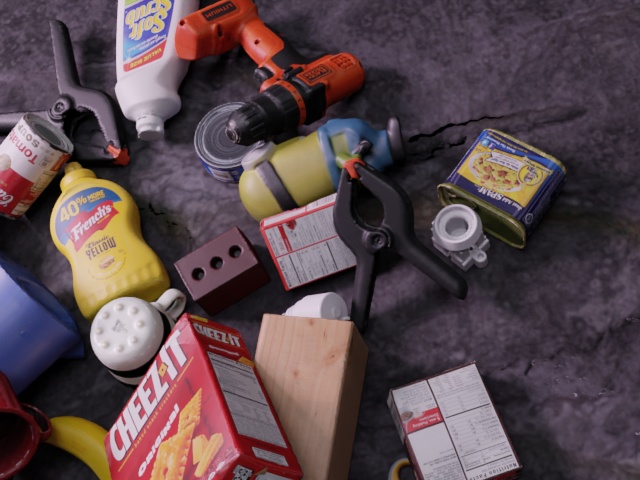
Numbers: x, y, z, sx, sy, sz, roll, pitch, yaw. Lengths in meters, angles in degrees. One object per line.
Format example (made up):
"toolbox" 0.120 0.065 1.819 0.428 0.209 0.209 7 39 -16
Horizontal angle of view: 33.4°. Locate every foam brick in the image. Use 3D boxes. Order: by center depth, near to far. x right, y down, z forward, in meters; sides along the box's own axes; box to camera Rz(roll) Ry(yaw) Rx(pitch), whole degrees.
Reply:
"foam brick" -0.099 0.033 1.100 0.078 0.051 0.053 -32 63 -2

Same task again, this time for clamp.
"clamp" 0.071 0.000 1.032 0.120 0.039 0.171 -12 100 10
"clamp" -0.292 -0.158 1.242 0.210 0.036 0.164 30 85 23

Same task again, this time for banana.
"banana" -0.212 0.233 1.046 0.198 0.037 0.069 38 85 23

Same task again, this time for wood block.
"wood block" -0.020 0.182 0.989 0.090 0.090 0.206 4 68 16

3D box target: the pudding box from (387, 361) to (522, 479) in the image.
"pudding box" 0.122 0.178 0.978 0.090 0.039 0.113 -17 64 -7

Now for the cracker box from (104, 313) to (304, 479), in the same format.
"cracker box" -0.113 0.190 0.938 0.164 0.072 0.214 -56 31 15

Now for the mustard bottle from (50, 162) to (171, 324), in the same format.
"mustard bottle" -0.238 -0.008 1.151 0.096 0.058 0.192 -29 62 1

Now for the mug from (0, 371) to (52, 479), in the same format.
"mug" -0.311 0.171 1.007 0.082 0.117 0.093 46 120 45

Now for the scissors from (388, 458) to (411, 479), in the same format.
"scissors" 0.076 0.296 0.953 0.096 0.016 0.202 -11 62 7

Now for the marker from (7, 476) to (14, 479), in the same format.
"marker" -0.307 0.232 1.038 0.020 0.121 0.020 -2 101 -10

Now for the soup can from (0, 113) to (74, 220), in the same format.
"soup can" -0.330 -0.082 1.187 0.102 0.068 0.068 -48 62 11

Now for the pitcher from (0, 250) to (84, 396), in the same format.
"pitcher" -0.376 0.125 1.082 0.243 0.145 0.149 -45 67 -5

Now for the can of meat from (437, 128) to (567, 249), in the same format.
"can of meat" 0.183 -0.054 1.064 0.102 0.057 0.084 31 74 24

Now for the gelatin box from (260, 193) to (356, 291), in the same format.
"gelatin box" -0.007 0.001 1.081 0.089 0.073 0.030 -20 19 6

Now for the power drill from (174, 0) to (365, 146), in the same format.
"power drill" -0.072 -0.185 1.159 0.184 0.057 0.188 -31 58 -34

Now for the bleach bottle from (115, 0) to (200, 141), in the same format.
"bleach bottle" -0.185 -0.233 1.239 0.103 0.068 0.251 -7 67 12

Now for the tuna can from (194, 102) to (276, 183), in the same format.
"tuna can" -0.094 -0.108 1.172 0.086 0.033 0.086 -6 65 12
